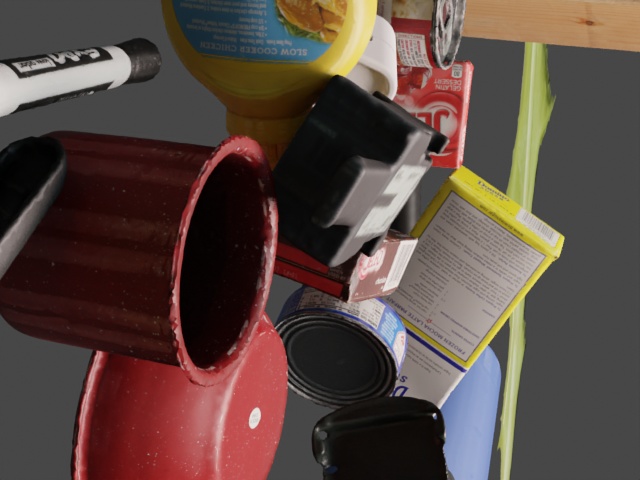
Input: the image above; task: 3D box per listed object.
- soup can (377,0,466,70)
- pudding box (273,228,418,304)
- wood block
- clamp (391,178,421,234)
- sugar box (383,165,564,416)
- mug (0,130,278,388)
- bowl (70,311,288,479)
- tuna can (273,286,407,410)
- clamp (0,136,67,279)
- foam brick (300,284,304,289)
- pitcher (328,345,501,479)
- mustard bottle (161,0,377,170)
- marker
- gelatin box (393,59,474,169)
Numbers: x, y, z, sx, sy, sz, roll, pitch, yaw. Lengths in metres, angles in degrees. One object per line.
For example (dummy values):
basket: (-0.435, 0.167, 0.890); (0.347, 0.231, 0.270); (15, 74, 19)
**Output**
soup can: (0.025, -0.133, 0.595); (0.068, 0.102, 0.068); (9, 90, -72)
pudding box: (-0.004, 0.001, 0.588); (0.039, 0.090, 0.113); (-70, 164, 5)
wood block: (0.153, -0.203, 0.788); (0.090, 0.206, 0.090); (38, 63, -70)
clamp: (0.070, -0.065, 0.873); (0.209, 0.036, 0.164); (37, 66, -69)
sugar box: (0.087, 0.044, 0.771); (0.176, 0.093, 0.048); (-57, 173, 27)
mug: (-0.068, 0.008, 0.412); (0.117, 0.082, 0.093); (66, 36, -59)
bowl: (-0.057, 0.085, 0.527); (0.162, 0.055, 0.162); (9, 90, -73)
tuna can: (0.011, 0.067, 0.676); (0.033, 0.086, 0.086); (-66, 156, -47)
clamp: (-0.132, 0.027, 0.296); (0.120, 0.039, 0.171); (42, 59, -58)
foam brick: (0.014, 0.066, 0.737); (0.053, 0.051, 0.078); (-61, 153, -48)
pitcher: (0.075, 0.173, 0.875); (0.242, 0.145, 0.149); (-65, 178, -50)
mustard bottle: (-0.023, -0.119, 0.466); (0.058, 0.096, 0.192); (-57, 150, -62)
marker: (-0.093, -0.062, 0.402); (0.121, 0.020, 0.020); (-36, 132, -65)
gelatin box: (0.057, -0.090, 0.734); (0.030, 0.089, 0.073); (-46, 141, -73)
